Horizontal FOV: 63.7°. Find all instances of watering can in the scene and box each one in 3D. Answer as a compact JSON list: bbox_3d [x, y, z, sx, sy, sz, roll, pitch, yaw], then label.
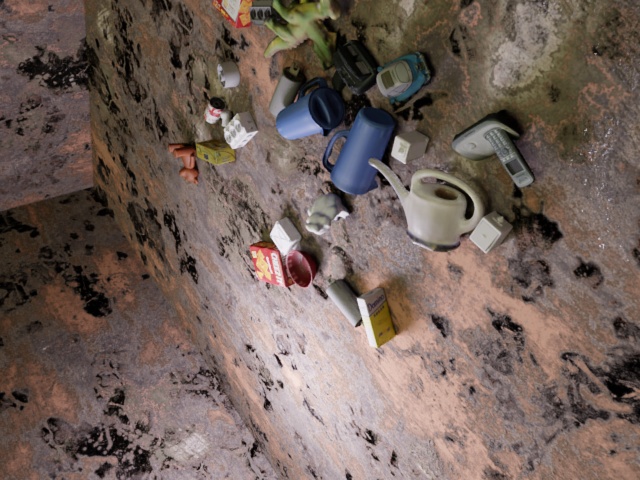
[{"bbox_3d":[0.275,-0.096,1.392,0.350,0.105,0.220,24,126,34],"label":"watering can"}]

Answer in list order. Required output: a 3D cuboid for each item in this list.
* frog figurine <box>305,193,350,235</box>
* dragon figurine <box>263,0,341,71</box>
[{"bbox_3d":[0.005,-0.086,1.717,0.138,0.161,0.121,11,116,49],"label":"frog figurine"},{"bbox_3d":[-0.047,-0.618,1.572,0.244,0.124,0.403,53,152,6],"label":"dragon figurine"}]
